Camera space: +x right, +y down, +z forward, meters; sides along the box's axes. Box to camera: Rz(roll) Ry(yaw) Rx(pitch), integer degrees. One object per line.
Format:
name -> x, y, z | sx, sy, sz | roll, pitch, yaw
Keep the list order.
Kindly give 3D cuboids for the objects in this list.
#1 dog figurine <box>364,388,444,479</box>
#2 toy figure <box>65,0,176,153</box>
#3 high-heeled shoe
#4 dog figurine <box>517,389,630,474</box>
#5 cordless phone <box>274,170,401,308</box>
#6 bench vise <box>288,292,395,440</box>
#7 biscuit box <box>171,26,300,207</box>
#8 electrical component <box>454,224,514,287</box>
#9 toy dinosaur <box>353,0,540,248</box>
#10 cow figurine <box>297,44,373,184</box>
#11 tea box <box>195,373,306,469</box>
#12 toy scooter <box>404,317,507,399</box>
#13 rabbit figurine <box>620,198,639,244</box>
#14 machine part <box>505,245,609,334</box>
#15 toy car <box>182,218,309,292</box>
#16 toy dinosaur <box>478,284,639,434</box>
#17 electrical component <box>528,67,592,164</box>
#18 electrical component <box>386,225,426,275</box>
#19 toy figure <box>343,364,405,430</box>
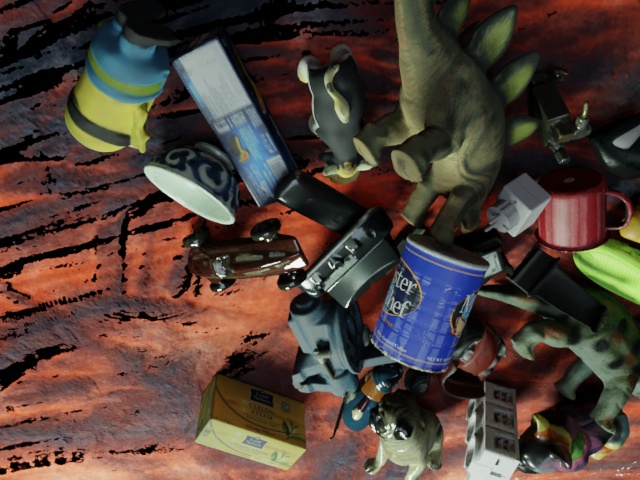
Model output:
dog figurine -> 0.151, 0.293, 0.875 | 0.121, 0.172, 0.190 | 14, 126, 20
toy figure -> -0.211, -0.166, 0.563 | 0.089, 0.082, 0.180 | 14, 145, -24
high-heeled shoe -> 0.411, -0.177, 0.613 | 0.145, 0.086, 0.248 | 24, 91, -9
dog figurine -> 0.406, 0.314, 0.871 | 0.191, 0.108, 0.219 | -34, 150, 14
cordless phone -> -0.002, -0.002, 0.680 | 0.184, 0.089, 0.146 | 28, 118, -36
bench vise -> 0.064, 0.161, 0.789 | 0.241, 0.129, 0.223 | -11, 114, 18
biscuit box -> -0.089, -0.137, 0.624 | 0.059, 0.063, 0.202 | -23, 122, 10
electrical component -> 0.207, 0.035, 0.766 | 0.119, 0.048, 0.074 | -26, 120, 13
toy dinosaur -> 0.134, -0.142, 0.569 | 0.198, 0.105, 0.470 | -47, 143, -7
cow figurine -> 0.026, -0.129, 0.618 | 0.068, 0.098, 0.167 | -15, 123, -2
tea box -> -0.111, 0.299, 0.886 | 0.169, 0.098, 0.068 | 23, 119, -20
toy scooter -> 0.235, 0.203, 0.862 | 0.135, 0.075, 0.183 | 25, 121, -18
rabbit figurine -> 0.468, -0.067, 0.699 | 0.162, 0.122, 0.173 | 24, 104, -8
machine part -> 0.338, 0.072, 0.753 | 0.084, 0.139, 0.039 | -42, 161, -16
toy car -> -0.101, 0.025, 0.684 | 0.202, 0.053, 0.089 | -4, 118, 42
toy dinosaur -> 0.411, 0.143, 0.817 | 0.404, 0.131, 0.192 | 42, 90, -17
electrical component -> 0.277, -0.150, 0.627 | 0.045, 0.102, 0.078 | -19, 147, 12
electrical component -> 0.130, 0.019, 0.766 | 0.063, 0.021, 0.094 | 27, 117, -20
toy figure -> 0.087, 0.255, 0.892 | 0.058, 0.064, 0.154 | 23, 120, -7
